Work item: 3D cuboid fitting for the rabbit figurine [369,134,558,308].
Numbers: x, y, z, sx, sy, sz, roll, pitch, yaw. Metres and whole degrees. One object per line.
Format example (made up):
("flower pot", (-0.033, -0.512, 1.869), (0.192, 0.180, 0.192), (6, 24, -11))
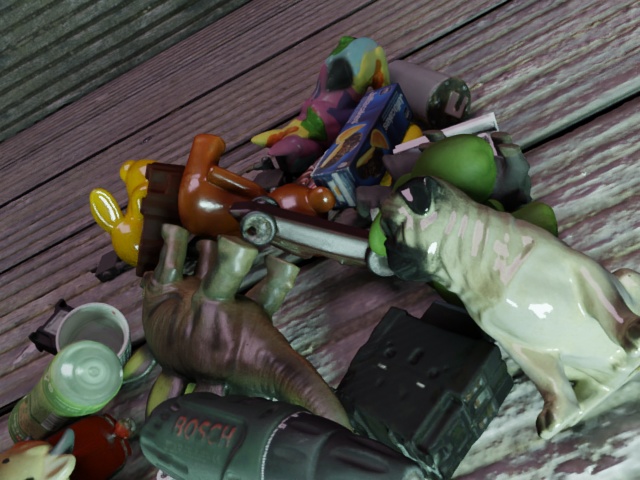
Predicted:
("rabbit figurine", (0.130, -0.025, 0.494), (0.159, 0.170, 0.121), (3, 45, 40))

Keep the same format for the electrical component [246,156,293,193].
("electrical component", (-0.091, -0.094, 0.875), (0.078, 0.045, 0.102), (-7, 39, 34))

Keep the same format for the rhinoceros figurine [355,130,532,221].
("rhinoceros figurine", (0.134, -0.062, 0.595), (0.190, 0.111, 0.073), (-5, 26, 9))

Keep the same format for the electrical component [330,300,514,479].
("electrical component", (0.087, 0.114, 0.448), (0.115, 0.058, 0.134), (15, 55, 46))

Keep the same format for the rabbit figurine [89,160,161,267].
("rabbit figurine", (-0.294, -0.043, 0.881), (0.122, 0.162, 0.173), (-22, 53, 65))

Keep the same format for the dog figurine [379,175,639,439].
("dog figurine", (0.150, 0.025, 0.397), (0.121, 0.172, 0.191), (-51, 55, 16))

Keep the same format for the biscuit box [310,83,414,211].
("biscuit box", (0.063, -0.129, 0.718), (0.059, 0.062, 0.203), (-8, 40, 38))

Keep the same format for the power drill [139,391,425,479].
("power drill", (-0.053, 0.203, 0.337), (0.232, 0.086, 0.207), (6, 83, 43))

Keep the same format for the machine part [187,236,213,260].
("machine part", (-0.154, -0.022, 0.814), (0.139, 0.084, 0.039), (-38, 63, 6))

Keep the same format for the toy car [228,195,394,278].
("toy car", (-0.001, -0.002, 0.589), (0.202, 0.053, 0.089), (13, 18, -6))

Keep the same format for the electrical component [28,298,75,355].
("electrical component", (-0.332, 0.136, 0.751), (0.119, 0.047, 0.075), (16, 51, 11))

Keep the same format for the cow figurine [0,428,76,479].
("cow figurine", (-0.189, 0.227, 0.390), (0.085, 0.194, 0.127), (-22, 31, 31))

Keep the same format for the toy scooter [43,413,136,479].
("toy scooter", (-0.249, 0.222, 0.521), (0.135, 0.075, 0.184), (-30, -8, -39))

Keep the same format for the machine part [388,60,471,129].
("machine part", (0.155, -0.225, 0.828), (0.079, 0.079, 0.243), (-33, 34, -3))

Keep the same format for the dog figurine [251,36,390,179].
("dog figurine", (-0.001, -0.199, 0.835), (0.219, 0.191, 0.109), (-25, 36, -19))

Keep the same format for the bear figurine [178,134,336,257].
("bear figurine", (-0.076, -0.054, 0.689), (0.196, 0.120, 0.132), (2, 44, 4))

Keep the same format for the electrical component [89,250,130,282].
("electrical component", (-0.361, 0.044, 0.927), (0.094, 0.021, 0.063), (-23, 34, 11))

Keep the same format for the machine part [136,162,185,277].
("machine part", (-0.228, -0.028, 0.768), (0.056, 0.179, 0.179), (7, 29, -17))

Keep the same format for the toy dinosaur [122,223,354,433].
("toy dinosaur", (-0.097, 0.098, 0.529), (0.472, 0.105, 0.198), (11, 80, 53))
